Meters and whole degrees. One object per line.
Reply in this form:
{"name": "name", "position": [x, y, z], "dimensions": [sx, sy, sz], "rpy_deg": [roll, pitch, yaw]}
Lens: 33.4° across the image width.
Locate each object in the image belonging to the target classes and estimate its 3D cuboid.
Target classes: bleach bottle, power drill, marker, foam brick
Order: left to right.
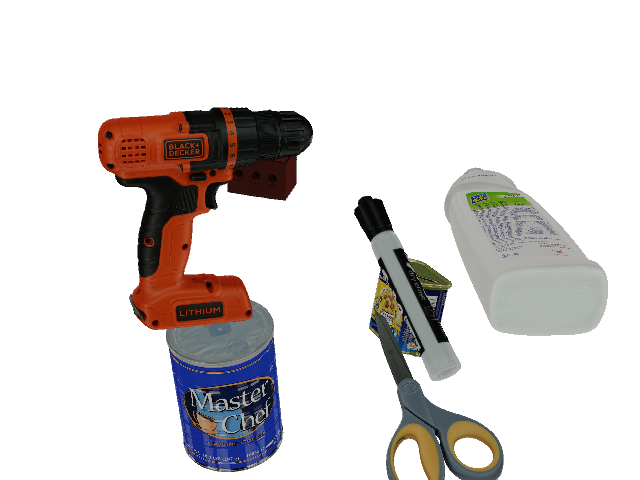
{"name": "power drill", "position": [-0.096, -0.022, 0.922], "dimensions": [0.184, 0.188, 0.057], "rpy_deg": [-5, 19, -17]}
{"name": "foam brick", "position": [-0.072, -0.088, 1.315], "dimensions": [0.078, 0.053, 0.051], "rpy_deg": [8, 30, 14]}
{"name": "marker", "position": [0.049, 0.025, 0.624], "dimensions": [0.020, 0.121, 0.020], "rpy_deg": [-19, -26, -10]}
{"name": "bleach bottle", "position": [0.175, -0.005, 0.977], "dimensions": [0.102, 0.068, 0.251], "rpy_deg": [-1, 27, -4]}

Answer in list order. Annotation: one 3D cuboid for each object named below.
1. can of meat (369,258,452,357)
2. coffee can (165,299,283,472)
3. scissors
{"name": "can of meat", "position": [0.096, 0.072, 1.174], "dimensions": [0.057, 0.084, 0.102], "rpy_deg": [6, 13, -20]}
{"name": "coffee can", "position": [-0.092, 0.140, 1.047], "dimensions": [0.103, 0.140, 0.103], "rpy_deg": [-3, 33, 1]}
{"name": "scissors", "position": [0.090, 0.125, 0.840], "dimensions": [0.096, 0.016, 0.201], "rpy_deg": [-2, 39, 5]}
